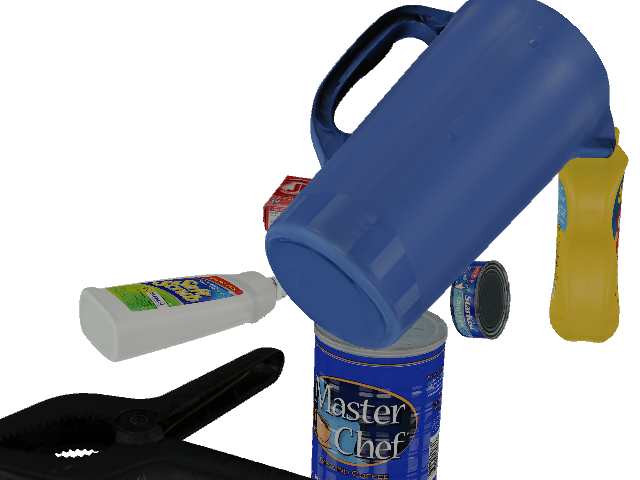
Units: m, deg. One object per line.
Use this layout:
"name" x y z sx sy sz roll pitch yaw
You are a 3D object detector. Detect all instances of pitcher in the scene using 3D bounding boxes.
"pitcher" 0.068 -0.052 0.716 0.242 0.145 0.149 -46 30 -25

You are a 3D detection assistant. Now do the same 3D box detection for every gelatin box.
"gelatin box" 0.001 -0.029 0.953 0.089 0.030 0.073 9 26 12

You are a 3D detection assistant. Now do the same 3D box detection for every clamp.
"clamp" -0.097 0.109 0.595 0.210 0.036 0.164 -1 23 -9

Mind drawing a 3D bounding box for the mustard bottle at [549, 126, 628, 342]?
"mustard bottle" 0.222 -0.019 0.884 0.058 0.192 0.096 3 18 14

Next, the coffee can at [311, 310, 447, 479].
"coffee can" 0.044 0.130 0.837 0.103 0.140 0.103 1 17 -1

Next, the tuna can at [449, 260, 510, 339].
"tuna can" 0.174 0.064 1.162 0.034 0.086 0.086 0 0 34

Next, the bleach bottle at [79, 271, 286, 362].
"bleach bottle" -0.155 0.077 1.291 0.250 0.068 0.103 -12 31 -34
